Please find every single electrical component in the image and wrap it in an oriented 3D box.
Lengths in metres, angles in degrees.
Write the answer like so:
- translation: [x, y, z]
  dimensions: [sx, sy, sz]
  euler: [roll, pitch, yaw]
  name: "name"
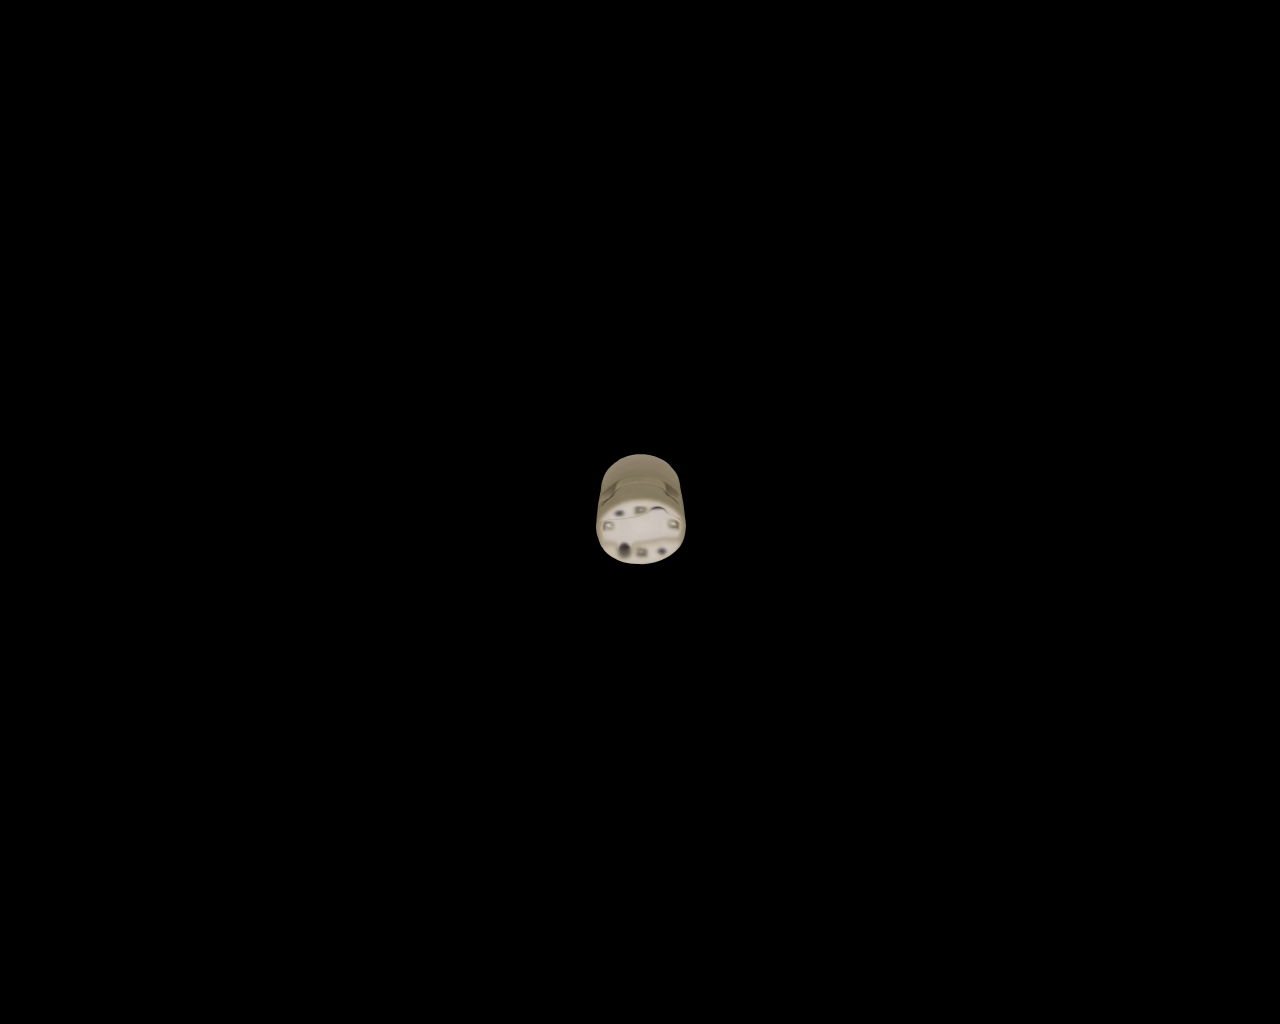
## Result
- translation: [0.001, -0.003, 0.650]
  dimensions: [0.055, 0.055, 0.047]
  euler: [0, 41, 0]
  name: "electrical component"
